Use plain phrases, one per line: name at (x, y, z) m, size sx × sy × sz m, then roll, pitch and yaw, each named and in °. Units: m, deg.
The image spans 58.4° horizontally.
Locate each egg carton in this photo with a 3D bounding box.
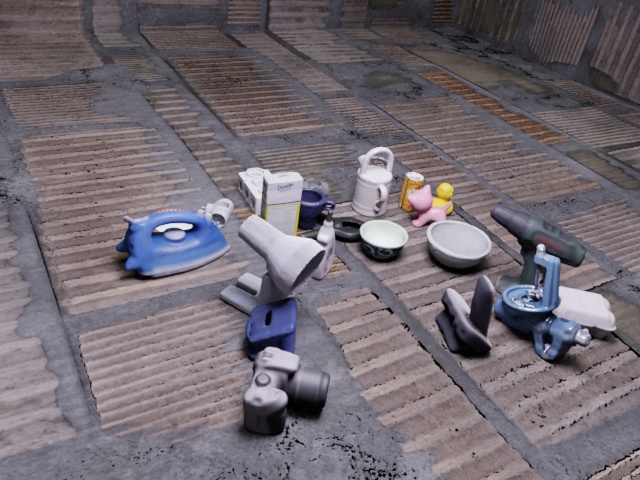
egg carton at (0.594, 0.166, 1.312) m, size 0.150 × 0.069 × 0.107 m, roll 11°, pitch 34°, yaw 4°

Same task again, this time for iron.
iron at (-0.324, -0.013, 1.302) m, size 0.259 × 0.141 × 0.118 m, roll -13°, pitch 39°, yaw -28°

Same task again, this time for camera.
camera at (-0.054, 0.258, 1.003) m, size 0.136 × 0.101 × 0.143 m, roll 10°, pitch 34°, yaw 3°

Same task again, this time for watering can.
watering can at (0.146, -0.174, 1.598) m, size 0.101 × 0.194 × 0.172 m, roll -20°, pitch 43°, yaw -35°

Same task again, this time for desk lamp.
desk lamp at (-0.100, 0.063, 1.177) m, size 0.202 × 0.213 × 0.118 m, roll 24°, pitch 37°, yaw 22°

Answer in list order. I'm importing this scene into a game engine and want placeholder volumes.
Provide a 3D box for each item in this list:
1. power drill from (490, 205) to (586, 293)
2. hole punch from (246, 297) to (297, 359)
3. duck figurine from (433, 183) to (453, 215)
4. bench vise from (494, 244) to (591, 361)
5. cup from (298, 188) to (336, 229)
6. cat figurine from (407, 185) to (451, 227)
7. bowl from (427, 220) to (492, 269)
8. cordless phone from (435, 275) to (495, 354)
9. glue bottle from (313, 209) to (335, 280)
power drill at (0.489, 0.038, 1.351) m, size 0.229 × 0.208 × 0.076 m, roll 19°, pitch 35°, yaw 15°
hole punch at (-0.095, 0.171, 1.130) m, size 0.101 × 0.091 × 0.108 m, roll 5°, pitch 34°, yaw -6°
duck figurine at (0.354, -0.123, 1.666) m, size 0.077 × 0.086 × 0.105 m, roll 30°, pitch 39°, yaw 28°
bench vise at (0.486, 0.127, 1.210) m, size 0.206 × 0.220 × 0.122 m, roll 27°, pitch 38°, yaw 25°
cup at (-0.020, -0.076, 1.504) m, size 0.117 × 0.095 × 0.091 m, roll 10°, pitch 34°, yaw 2°
cat figurine at (0.299, -0.093, 1.582) m, size 0.127 × 0.118 × 0.067 m, roll 12°, pitch 34°, yaw 5°
bowl at (0.346, 0.023, 1.461) m, size 0.167 × 0.075 × 0.167 m, roll 6°, pitch 34°, yaw -4°
cordless phone at (0.317, 0.132, 1.195) m, size 0.094 × 0.185 × 0.147 m, roll -2°, pitch 35°, yaw -16°
glue bottle at (0.012, 0.005, 1.324) m, size 0.037 × 0.173 × 0.078 m, roll 17°, pitch 35°, yaw 13°
